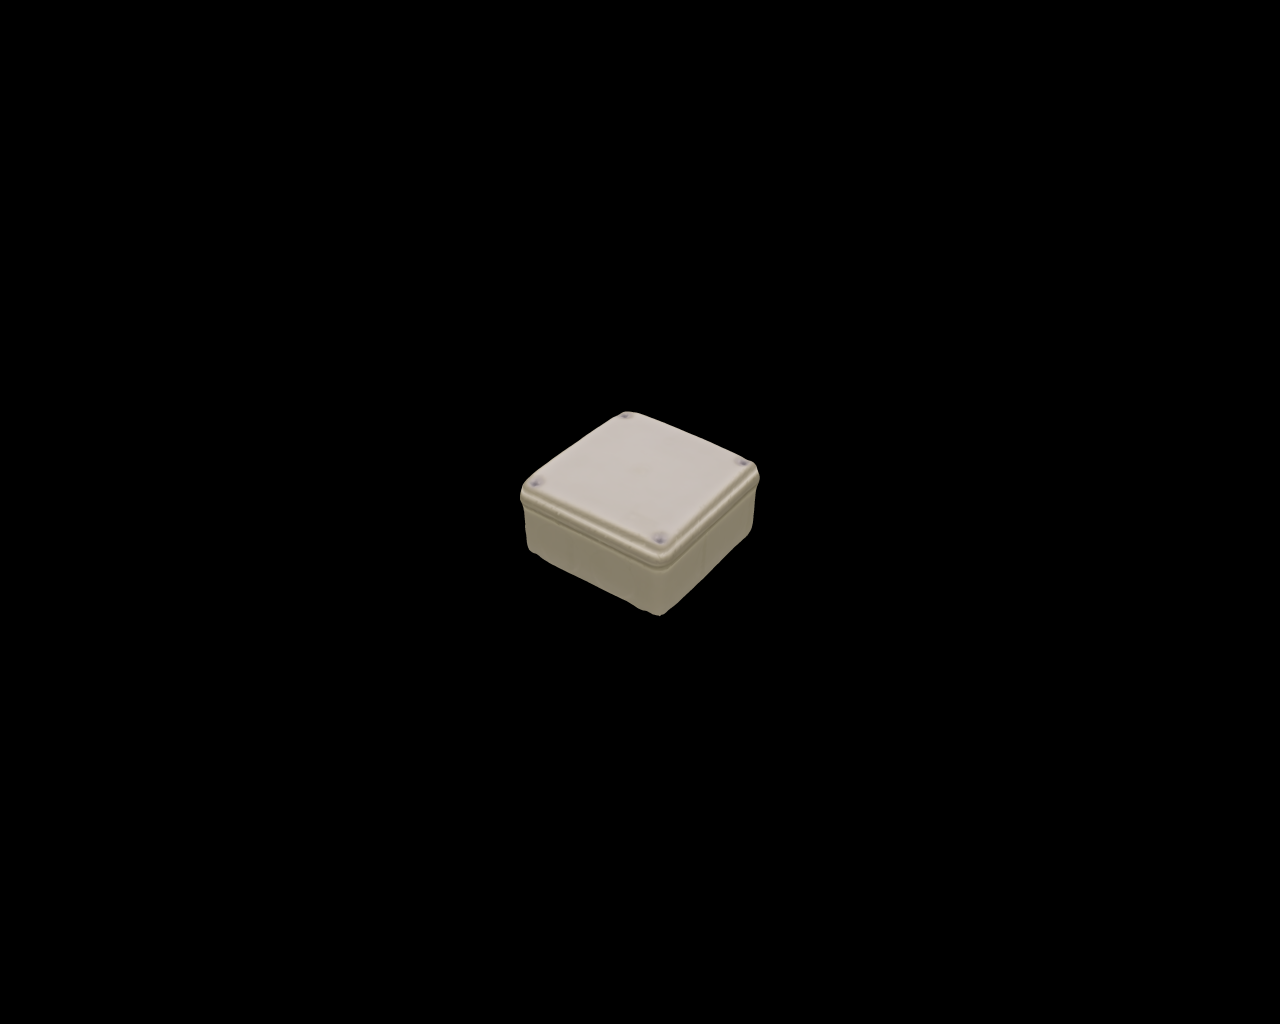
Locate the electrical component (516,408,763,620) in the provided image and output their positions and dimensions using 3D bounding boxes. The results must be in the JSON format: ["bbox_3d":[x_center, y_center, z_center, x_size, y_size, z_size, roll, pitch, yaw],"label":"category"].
[{"bbox_3d":[0.001,-0.003,0.650,0.109,0.056,0.109,25,45,28],"label":"electrical component"}]
